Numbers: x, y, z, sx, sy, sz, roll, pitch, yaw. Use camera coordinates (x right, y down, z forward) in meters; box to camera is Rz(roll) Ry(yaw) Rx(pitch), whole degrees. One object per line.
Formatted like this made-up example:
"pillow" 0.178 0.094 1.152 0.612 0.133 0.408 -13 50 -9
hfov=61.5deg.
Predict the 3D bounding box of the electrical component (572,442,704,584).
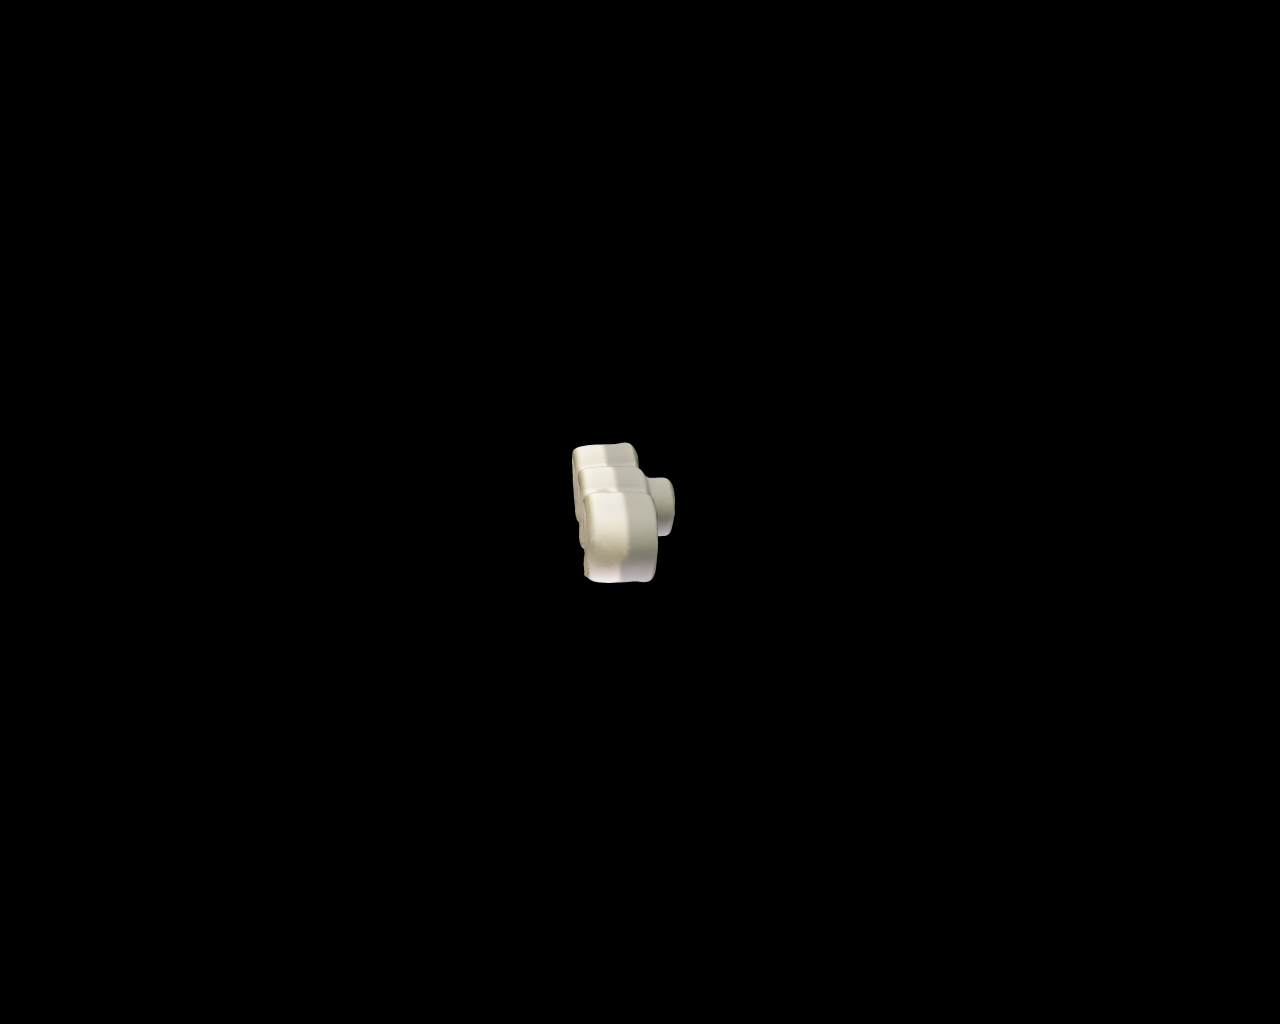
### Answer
"electrical component" 0.001 -0.003 0.650 0.074 0.052 0.138 -3 22 -7
